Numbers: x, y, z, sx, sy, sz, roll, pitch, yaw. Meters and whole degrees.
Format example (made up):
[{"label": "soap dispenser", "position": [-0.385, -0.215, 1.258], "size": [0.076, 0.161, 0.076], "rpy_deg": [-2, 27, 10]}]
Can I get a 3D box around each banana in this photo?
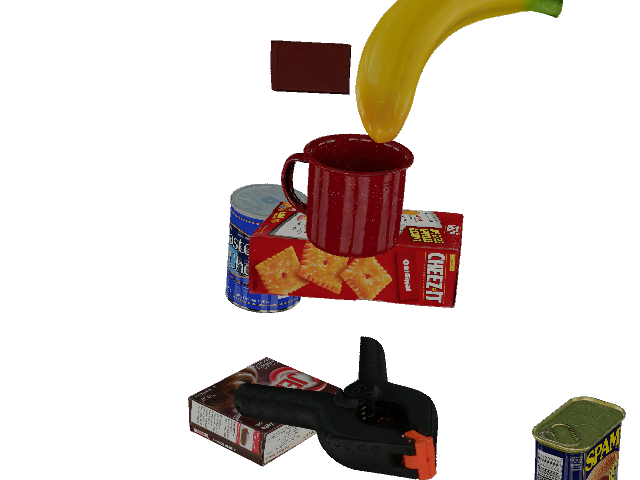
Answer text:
[{"label": "banana", "position": [0.071, -0.125, 0.639], "size": [0.070, 0.037, 0.197], "rpy_deg": [33, 52, 24]}]

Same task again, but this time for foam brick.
[{"label": "foam brick", "position": [-0.011, -0.178, 1.096], "size": [0.078, 0.051, 0.053], "rpy_deg": [1, 11, -9]}]

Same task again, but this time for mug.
[{"label": "mug", "position": [0.019, -0.040, 0.913], "size": [0.117, 0.081, 0.093], "rpy_deg": [14, 28, 21]}]

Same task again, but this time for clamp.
[{"label": "clamp", "position": [0.015, 0.116, 0.718], "size": [0.120, 0.039, 0.172], "rpy_deg": [-21, 20, -14]}]

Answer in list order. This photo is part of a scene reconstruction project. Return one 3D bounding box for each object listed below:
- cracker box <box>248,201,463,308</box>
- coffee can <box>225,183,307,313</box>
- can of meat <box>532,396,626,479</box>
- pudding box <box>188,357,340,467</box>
[{"label": "cracker box", "position": [0.043, 0.014, 1.149], "size": [0.214, 0.072, 0.164], "rpy_deg": [4, 15, 8]}, {"label": "coffee can", "position": [-0.070, 0.009, 1.398], "size": [0.103, 0.140, 0.103], "rpy_deg": [4, 26, -2]}, {"label": "can of meat", "position": [0.241, 0.207, 1.002], "size": [0.058, 0.084, 0.101], "rpy_deg": [14, 24, 38]}, {"label": "pudding box", "position": [-0.049, 0.151, 0.958], "size": [0.090, 0.039, 0.113], "rpy_deg": [17, 26, 33]}]
